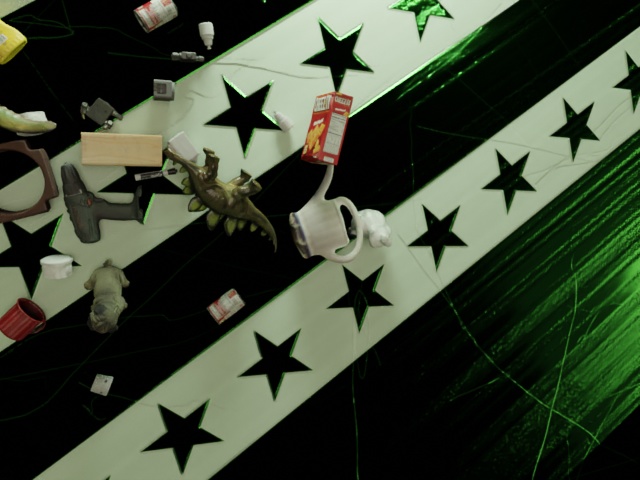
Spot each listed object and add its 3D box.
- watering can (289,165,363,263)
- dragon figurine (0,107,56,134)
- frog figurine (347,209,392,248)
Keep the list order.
[{"bbox_3d":[0.005,-0.083,1.650,0.225,0.103,0.349,-18,85,-4],"label":"watering can"},{"bbox_3d":[-0.889,-0.352,1.291,0.411,0.122,0.243,-11,89,-9],"label":"dragon figurine"},{"bbox_3d":[0.178,-0.039,1.691,0.136,0.160,0.123,28,86,-20],"label":"frog figurine"}]
